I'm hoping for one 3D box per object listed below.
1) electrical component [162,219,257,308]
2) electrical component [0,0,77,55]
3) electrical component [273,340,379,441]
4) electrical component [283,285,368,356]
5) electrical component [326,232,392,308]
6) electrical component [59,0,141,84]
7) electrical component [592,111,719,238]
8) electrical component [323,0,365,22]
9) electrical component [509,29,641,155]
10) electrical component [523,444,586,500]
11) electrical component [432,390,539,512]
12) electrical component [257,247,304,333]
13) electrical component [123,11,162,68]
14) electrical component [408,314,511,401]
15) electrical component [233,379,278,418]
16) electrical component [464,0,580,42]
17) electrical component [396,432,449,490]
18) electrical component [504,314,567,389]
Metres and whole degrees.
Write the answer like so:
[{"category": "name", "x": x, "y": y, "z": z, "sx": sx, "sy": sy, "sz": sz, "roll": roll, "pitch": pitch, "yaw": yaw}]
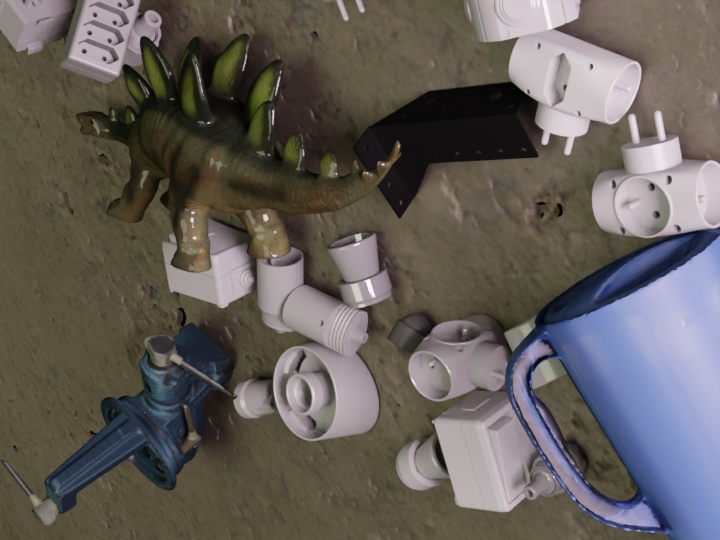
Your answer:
[{"category": "electrical component", "x": -0.137, "y": -0.008, "z": 1.041, "sx": 0.096, "sy": 0.062, "sz": 0.061, "roll": 14, "pitch": 120, "yaw": 39}, {"category": "electrical component", "x": -0.287, "y": -0.253, "z": 1.017, "sx": 0.063, "sy": 0.121, "sz": 0.078, "roll": 52, "pitch": 137, "yaw": 9}, {"category": "electrical component", "x": -0.034, "y": 0.113, "z": 1.019, "sx": 0.099, "sy": 0.064, "sz": 0.099, "roll": 9, "pitch": 103, "yaw": 45}, {"category": "electrical component", "x": -0.026, "y": 0.047, "z": 0.975, "sx": 0.081, "sy": 0.043, "sz": 0.043, "roll": 23, "pitch": 125, "yaw": 35}, {"category": "electrical component", "x": 0.000, "y": 0.000, "z": 0.924, "sx": 0.045, "sy": 0.045, "sz": 0.055, "roll": -6, "pitch": 106, "yaw": 46}, {"category": "electrical component", "x": -0.241, "y": -0.215, "z": 0.979, "sx": 0.076, "sy": 0.047, "sz": 0.083, "roll": -5, "pitch": 70, "yaw": 62}, {"category": "electrical component", "x": 0.193, "y": -0.064, "z": 0.704, "sx": 0.077, "sy": 0.044, "sz": 0.079, "roll": -1, "pitch": 108, "yaw": 46}, {"category": "electrical component", "x": -0.018, "y": -0.229, "z": 0.823, "sx": 0.083, "sy": 0.047, "sz": 0.075, "roll": -14, "pitch": 100, "yaw": 47}, {"category": "electrical component", "x": 0.141, "y": -0.117, "z": 0.729, "sx": 0.077, "sy": 0.043, "sz": 0.079, "roll": 30, "pitch": 129, "yaw": 30}, {"category": "electrical component", "x": 0.150, "y": 0.161, "z": 0.848, "sx": 0.035, "sy": 0.061, "sz": 0.035, "roll": 21, "pitch": 124, "yaw": 36}, {"category": "electrical component", "x": 0.112, "y": 0.153, "z": 0.881, "sx": 0.061, "sy": 0.062, "sz": 0.096, "roll": -5, "pitch": 107, "yaw": 45}, {"category": "electrical component", "x": -0.075, "y": 0.023, "z": 1.009, "sx": 0.043, "sy": 0.043, "sz": 0.081, "roll": 23, "pitch": 125, "yaw": 35}, {"category": "electrical component", "x": -0.209, "y": -0.222, "z": 1.016, "sx": 0.062, "sy": 0.043, "sz": 0.043, "roll": -30, "pitch": 88, "yaw": 46}, {"category": "electrical component", "x": 0.092, "y": 0.072, "z": 0.848, "sx": 0.079, "sy": 0.077, "sz": 0.044, "roll": 14, "pitch": 120, "yaw": 38}, {"category": "electrical component", "x": -0.099, "y": 0.129, "z": 1.091, "sx": 0.046, "sy": 0.040, "sz": 0.040, "roll": -12, "pitch": 101, "yaw": 41}, {"category": "electrical component", "x": 0.105, "y": -0.184, "z": 0.703, "sx": 0.080, "sy": 0.080, "sz": 0.051, "roll": 4, "pitch": 118, "yaw": 43}, {"category": "electrical component", "x": 0.064, "y": 0.167, "z": 0.947, "sx": 0.055, "sy": 0.045, "sz": 0.045, "roll": -34, "pitch": 86, "yaw": 48}, {"category": "electrical component", "x": 0.141, "y": 0.056, "z": 0.810, "sx": 0.055, "sy": 0.055, "sz": 0.047, "roll": -34, "pitch": 82, "yaw": 48}]
